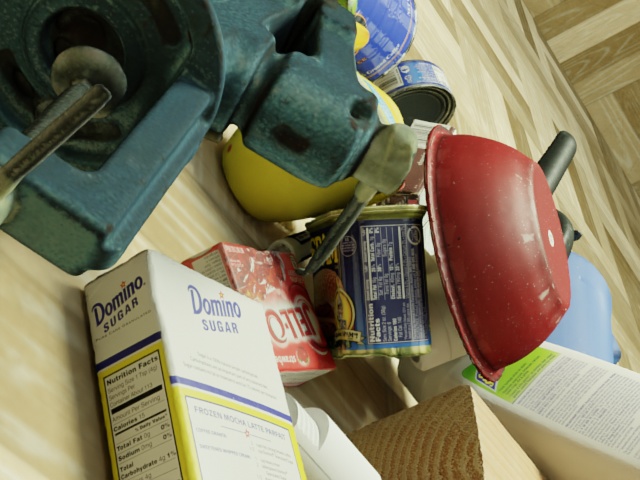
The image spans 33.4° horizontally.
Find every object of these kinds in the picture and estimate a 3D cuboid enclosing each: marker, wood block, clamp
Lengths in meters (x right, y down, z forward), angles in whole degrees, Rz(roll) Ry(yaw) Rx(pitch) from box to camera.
[{"bbox_3d":[-0.005,0.001,0.708,0.020,0.020,0.121,63,20,1],"label":"marker"},{"bbox_3d":[0.103,0.192,0.632,0.206,0.091,0.090,50,24,-31],"label":"wood block"},{"bbox_3d":[0.146,-0.016,0.894,0.210,0.165,0.036,-86,162,-52],"label":"clamp"}]

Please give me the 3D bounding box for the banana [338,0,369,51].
[{"bbox_3d":[-0.006,-0.143,0.718,0.197,0.069,0.037,-55,157,-81],"label":"banana"}]

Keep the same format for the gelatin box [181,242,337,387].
[{"bbox_3d":[-0.030,0.042,0.580,0.089,0.030,0.073,13,54,-64],"label":"gelatin box"}]

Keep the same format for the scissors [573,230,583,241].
[{"bbox_3d":[0.180,0.022,0.973,0.202,0.016,0.096,19,-53,63],"label":"scissors"}]

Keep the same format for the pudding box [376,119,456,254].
[{"bbox_3d":[0.075,-0.028,0.826,0.113,0.039,0.090,-56,150,-50],"label":"pudding box"}]

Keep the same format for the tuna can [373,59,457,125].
[{"bbox_3d":[0.077,-0.123,0.960,0.086,0.086,0.034,33,34,-53],"label":"tuna can"}]

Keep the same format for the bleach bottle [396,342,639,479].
[{"bbox_3d":[0.150,0.106,0.696,0.102,0.251,0.068,-33,134,-37],"label":"bleach bottle"}]

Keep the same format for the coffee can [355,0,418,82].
[{"bbox_3d":[0.004,-0.196,0.849,0.140,0.103,0.103,29,39,-57],"label":"coffee can"}]

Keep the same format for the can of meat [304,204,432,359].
[{"bbox_3d":[0.028,0.026,0.629,0.102,0.057,0.084,160,-74,-76],"label":"can of meat"}]

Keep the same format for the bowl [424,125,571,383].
[{"bbox_3d":[0.114,0.002,0.647,0.162,0.055,0.162,-13,90,-70],"label":"bowl"}]

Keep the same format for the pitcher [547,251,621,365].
[{"bbox_3d":[0.159,0.115,0.833,0.242,0.149,0.145,-74,148,-57],"label":"pitcher"}]

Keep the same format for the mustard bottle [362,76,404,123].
[{"bbox_3d":[0.023,-0.088,0.828,0.096,0.058,0.191,61,20,6],"label":"mustard bottle"}]

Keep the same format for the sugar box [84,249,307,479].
[{"bbox_3d":[-0.046,0.099,0.456,0.093,0.048,0.176,33,32,-52],"label":"sugar box"}]
